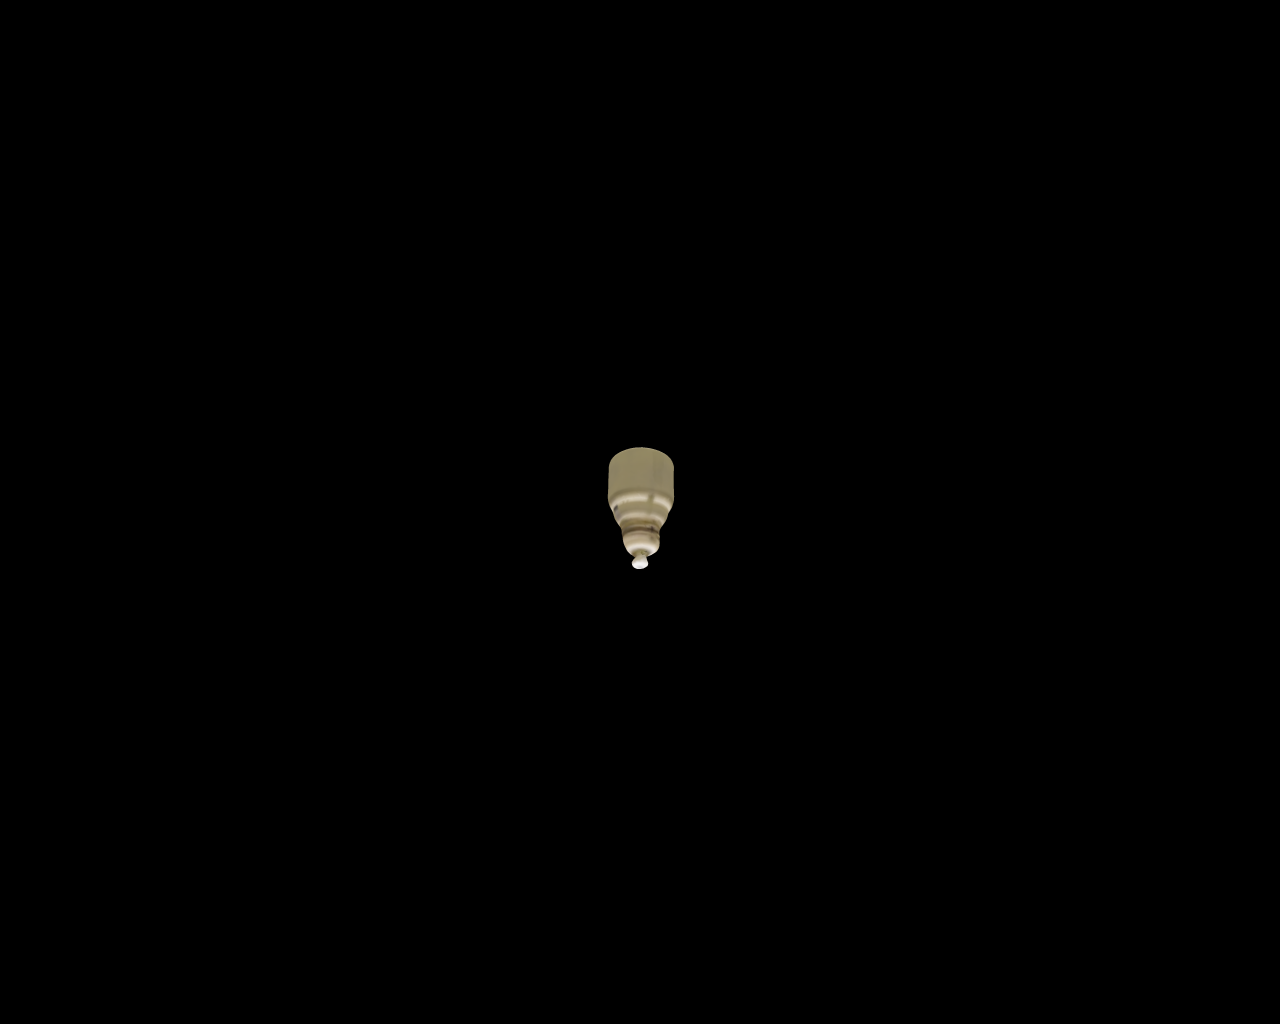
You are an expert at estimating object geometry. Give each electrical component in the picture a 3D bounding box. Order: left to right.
[{"bbox_3d":[0.001,-0.003,0.650,0.040,0.078,0.040,0,-25,0],"label":"electrical component"}]
